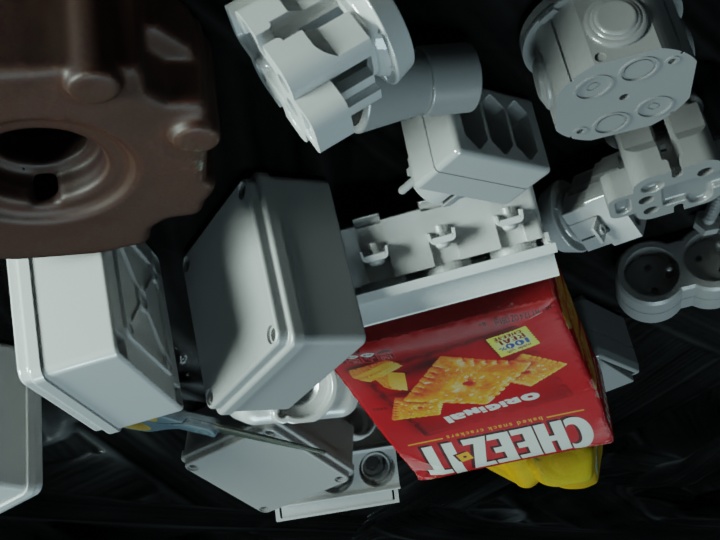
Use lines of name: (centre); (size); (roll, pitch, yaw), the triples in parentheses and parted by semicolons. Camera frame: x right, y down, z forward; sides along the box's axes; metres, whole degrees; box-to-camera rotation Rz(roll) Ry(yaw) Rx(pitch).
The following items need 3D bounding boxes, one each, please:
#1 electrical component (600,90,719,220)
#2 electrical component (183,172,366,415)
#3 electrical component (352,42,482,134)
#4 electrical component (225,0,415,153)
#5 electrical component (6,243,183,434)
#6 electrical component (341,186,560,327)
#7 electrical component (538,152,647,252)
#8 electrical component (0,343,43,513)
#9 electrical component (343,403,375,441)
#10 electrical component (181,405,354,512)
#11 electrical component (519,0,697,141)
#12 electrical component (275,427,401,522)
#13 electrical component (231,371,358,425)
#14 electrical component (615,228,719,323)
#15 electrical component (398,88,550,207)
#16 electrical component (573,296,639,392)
electrical component: (0.172, -0.069, 0.611); (0.078, 0.057, 0.058); (-17, 154, 11)
electrical component: (-0.054, 0.016, 0.633); (0.056, 0.108, 0.109); (2, 152, -31)
electrical component: (0.026, -0.091, 0.524); (0.065, 0.044, 0.044); (-8, 155, -19)
electrical component: (-0.014, -0.097, 0.463); (0.057, 0.078, 0.058); (-32, 155, -7)
electrical component: (-0.149, 0.024, 0.610); (0.056, 0.108, 0.108); (-16, 154, 4)
electrical component: (0.050, -0.013, 0.649); (0.121, 0.063, 0.078); (-15, -176, 3)
electrical component: (0.145, -0.039, 0.667); (0.055, 0.066, 0.048); (-22, 119, 38)
electrical component: (-0.275, 0.117, 0.749); (0.109, 0.108, 0.056); (-29, 147, 32)
electrical component: (-0.013, 0.140, 0.989); (0.040, 0.040, 0.046); (4, 156, -29)
electrical component: (-0.078, 0.152, 0.932); (0.109, 0.056, 0.109); (-27, 131, 30)
electrical component: (0.122, -0.104, 0.524); (0.080, 0.051, 0.080); (-9, 154, -5)
electrical component: (-0.028, 0.196, 1.059); (0.121, 0.078, 0.063); (-7, -177, -9)
electrical component: (-0.052, 0.088, 0.823); (0.095, 0.053, 0.059); (-3, 178, -18)
electrical component: (0.261, 0.005, 0.806); (0.138, 0.052, 0.073); (-15, 155, 7)
electrical component: (0.051, -0.060, 0.591); (0.066, 0.047, 0.077); (7, 150, -34)
electrical component: (0.181, 0.067, 0.891); (0.062, 0.061, 0.096); (-27, 150, 30)
